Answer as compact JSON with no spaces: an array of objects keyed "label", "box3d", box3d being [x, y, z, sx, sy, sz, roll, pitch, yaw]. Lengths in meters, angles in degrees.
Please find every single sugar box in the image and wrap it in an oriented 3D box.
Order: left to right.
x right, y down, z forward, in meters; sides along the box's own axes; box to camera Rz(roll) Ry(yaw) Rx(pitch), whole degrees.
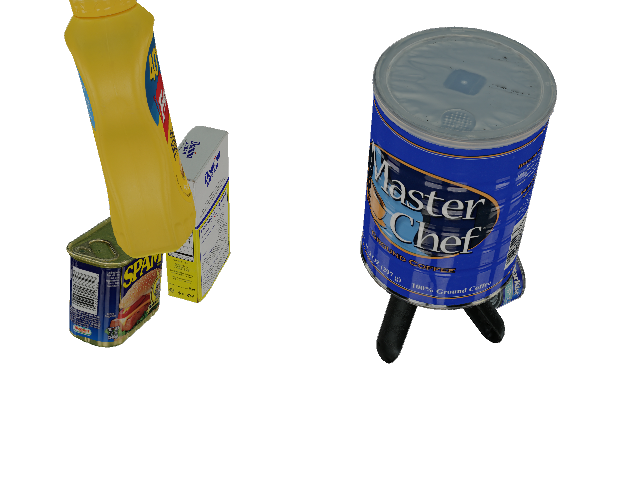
[{"label":"sugar box","box3d":[-0.133,-0.027,1.148,0.048,0.176,0.093,12,42,13]}]

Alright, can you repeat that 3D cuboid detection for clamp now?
[{"label":"clamp","box3d":[0.083,0.018,0.882,0.120,0.171,0.039,-17,-1,-32]}]

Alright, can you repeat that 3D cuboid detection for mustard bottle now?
[{"label":"mustard bottle","box3d":[-0.127,-0.091,0.700,0.058,0.191,0.096,-9,28,-1]}]

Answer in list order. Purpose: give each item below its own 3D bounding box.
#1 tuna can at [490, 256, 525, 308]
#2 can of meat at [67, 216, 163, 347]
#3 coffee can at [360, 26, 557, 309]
[{"label":"tuna can","box3d":[0.190,0.033,1.200,0.033,0.086,0.086,-24,9,-20]},{"label":"can of meat","box3d":[-0.178,0.034,0.936,0.057,0.084,0.102,15,25,15]},{"label":"coffee can","box3d":[0.079,-0.042,0.644,0.103,0.103,0.140,0,-43,-2]}]
